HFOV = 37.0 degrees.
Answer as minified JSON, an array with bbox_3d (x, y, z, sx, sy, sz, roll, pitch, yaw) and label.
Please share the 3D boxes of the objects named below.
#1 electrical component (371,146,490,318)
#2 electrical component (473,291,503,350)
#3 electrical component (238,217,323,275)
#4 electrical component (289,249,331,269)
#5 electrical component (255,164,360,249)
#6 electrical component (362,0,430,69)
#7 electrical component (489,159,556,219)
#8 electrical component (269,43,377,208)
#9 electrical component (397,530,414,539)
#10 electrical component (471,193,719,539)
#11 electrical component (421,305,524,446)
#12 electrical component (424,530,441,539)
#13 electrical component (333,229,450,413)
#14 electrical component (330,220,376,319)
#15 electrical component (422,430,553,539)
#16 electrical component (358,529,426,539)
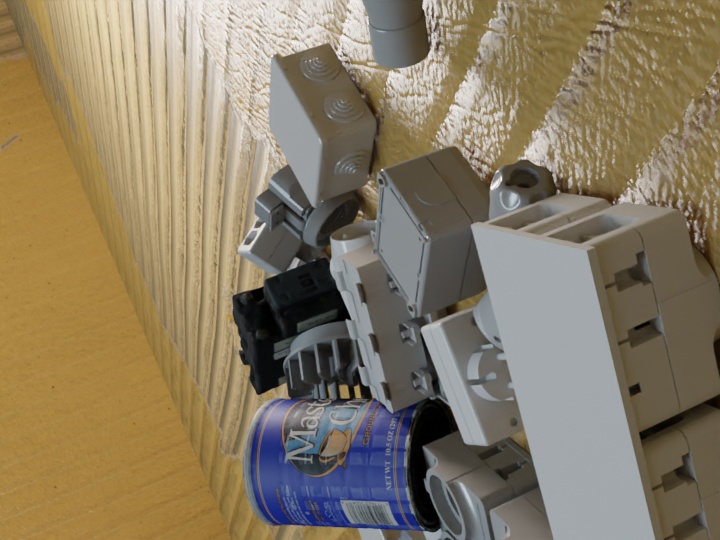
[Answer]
[{"bbox_3d":[0.049,-0.020,0.665,0.061,0.061,0.096,58,160,32],"label":"electrical component"},{"bbox_3d":[0.092,0.023,0.615,0.043,0.043,0.081,64,162,15],"label":"electrical component"},{"bbox_3d":[-0.052,-0.030,0.951,0.076,0.083,0.047,34,171,-17],"label":"electrical component"},{"bbox_3d":[-0.049,-0.001,1.009,0.079,0.043,0.077,15,124,69],"label":"electrical component"},{"bbox_3d":[-0.038,-0.054,0.875,0.057,0.078,0.058,41,152,20],"label":"electrical component"},{"bbox_3d":[0.021,-0.152,0.634,0.044,0.044,0.065,51,160,45],"label":"electrical component"},{"bbox_3d":[0.087,-0.029,0.586,0.035,0.035,0.061,56,161,35],"label":"electrical component"},{"bbox_3d":[-0.029,-0.111,0.816,0.099,0.048,0.099,61,161,24],"label":"electrical component"},{"bbox_3d":[0.083,0.292,0.794,0.186,0.060,0.105,49,173,-9],"label":"electrical component"},{"bbox_3d":[0.127,0.061,0.526,0.105,0.060,0.186,21,130,67],"label":"electrical component"},{"bbox_3d":[0.085,0.064,0.678,0.083,0.047,0.076,69,163,1],"label":"electrical component"},{"bbox_3d":[0.084,0.208,0.860,0.065,0.044,0.044,-6,104,67],"label":"electrical component"},{"bbox_3d":[0.028,0.038,0.793,0.079,0.063,0.121,33,141,62],"label":"electrical component"},{"bbox_3d":[0.000,0.000,0.865,0.079,0.043,0.077,31,139,64],"label":"electrical component"},{"bbox_3d":[0.111,0.191,0.723,0.186,0.060,0.105,35,143,61],"label":"electrical component"},{"bbox_3d":[0.025,0.231,1.048,0.099,0.048,0.100,67,163,7],"label":"electrical component"}]
